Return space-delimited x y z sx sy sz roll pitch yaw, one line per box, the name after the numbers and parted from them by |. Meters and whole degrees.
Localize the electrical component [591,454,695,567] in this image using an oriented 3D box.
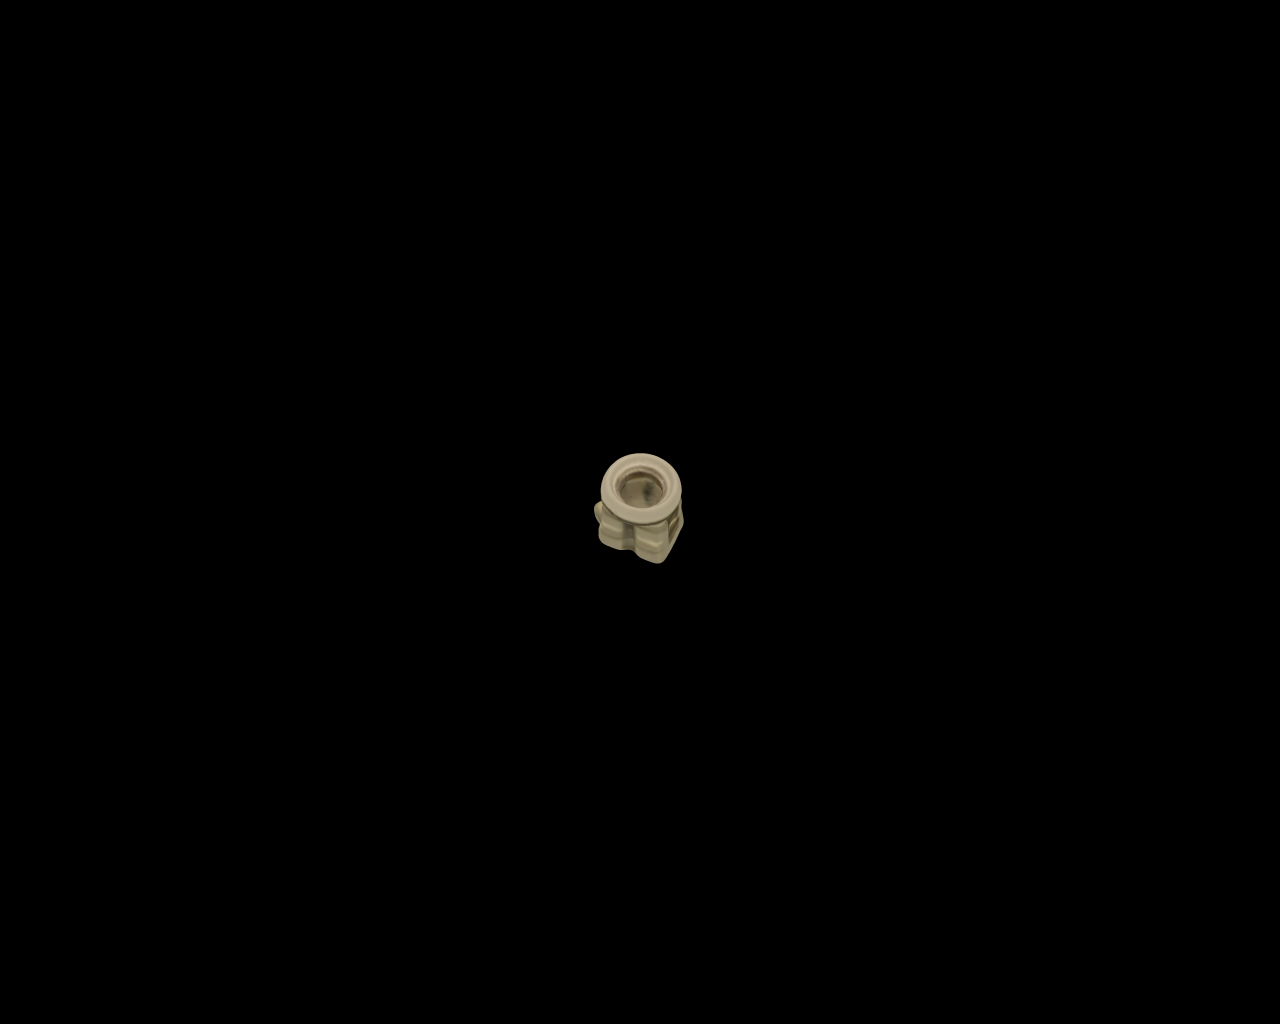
0.001 -0.003 0.650 0.066 0.048 0.055 20 -31 13 | electrical component
